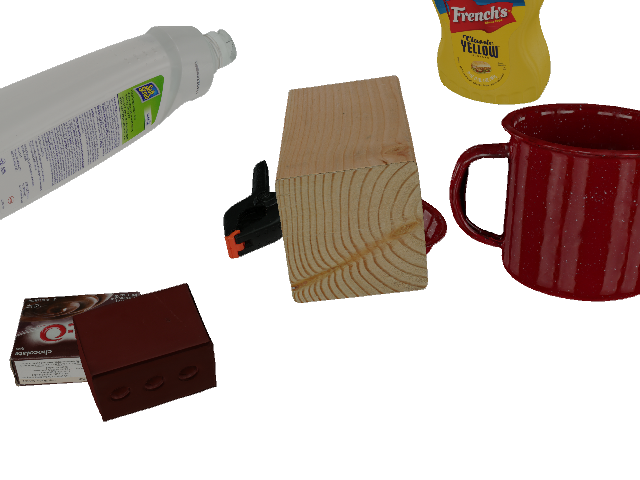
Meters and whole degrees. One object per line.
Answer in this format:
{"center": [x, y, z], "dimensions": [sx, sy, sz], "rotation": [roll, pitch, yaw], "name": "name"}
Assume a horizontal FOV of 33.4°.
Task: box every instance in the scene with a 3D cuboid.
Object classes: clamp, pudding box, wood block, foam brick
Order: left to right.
{"center": [-0.222, 0.090, 0.986], "dimensions": [0.113, 0.039, 0.090], "rotation": [-5, 34, -2], "name": "pudding box"}
{"center": [-0.111, 0.070, 0.675], "dimensions": [0.078, 0.051, 0.053], "rotation": [-16, -36, -15], "name": "foam brick"}
{"center": [-0.047, -0.039, 1.206], "dimensions": [0.120, 0.039, 0.171], "rotation": [-2, 37, 26], "name": "clamp"}
{"center": [0.022, -0.044, 0.765], "dimensions": [0.091, 0.090, 0.206], "rotation": [-7, 23, 3], "name": "wood block"}

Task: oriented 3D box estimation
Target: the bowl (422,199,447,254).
{"center": [0.037, -0.002, 1.021], "dimensions": [0.162, 0.055, 0.162], "rotation": [6, 25, -3], "name": "bowl"}

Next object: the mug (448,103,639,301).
{"center": [0.125, -0.021, 0.552], "dimensions": [0.117, 0.081, 0.093], "rotation": [3, 22, 4], "name": "mug"}

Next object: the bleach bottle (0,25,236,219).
{"center": [-0.177, -0.103, 0.850], "dimensions": [0.250, 0.068, 0.103], "rotation": [-30, -25, -25], "name": "bleach bottle"}

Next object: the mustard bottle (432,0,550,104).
{"center": [0.138, -0.200, 0.881], "dimensions": [0.096, 0.058, 0.191], "rotation": [16, -34, 25], "name": "mustard bottle"}
